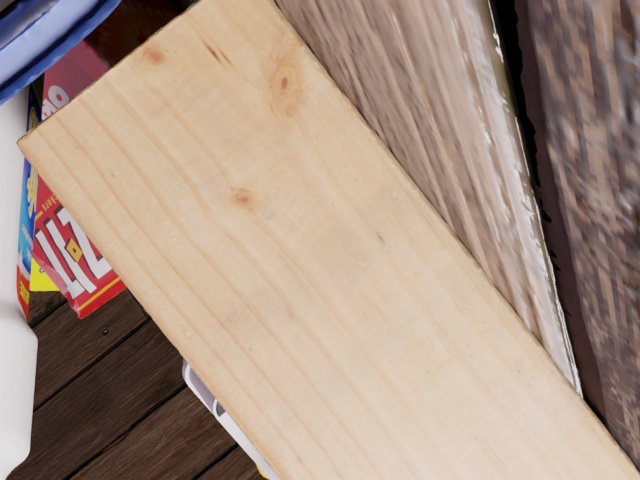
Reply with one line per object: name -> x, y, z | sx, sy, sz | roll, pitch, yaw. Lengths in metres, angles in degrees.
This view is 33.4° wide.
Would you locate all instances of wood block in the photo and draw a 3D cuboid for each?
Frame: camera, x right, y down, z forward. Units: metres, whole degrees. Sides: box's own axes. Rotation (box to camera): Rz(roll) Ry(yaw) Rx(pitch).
wood block -> 0.003, 0.026, 0.365 | 0.206, 0.090, 0.091 | 52, 176, -2

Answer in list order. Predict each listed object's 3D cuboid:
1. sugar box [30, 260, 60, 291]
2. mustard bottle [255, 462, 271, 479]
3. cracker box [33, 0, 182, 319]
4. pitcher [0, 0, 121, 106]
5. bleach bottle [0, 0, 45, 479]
sugar box -> -0.177, -0.058, 0.733 | 0.176, 0.048, 0.093 | -102, 13, -48
mustard bottle -> 0.017, 0.106, 0.741 | 0.058, 0.096, 0.191 | 3, 179, 24
cracker box -> -0.138, -0.079, 0.558 | 0.213, 0.072, 0.164 | 53, 139, -4
pitcher -> -0.173, -0.085, 0.283 | 0.149, 0.242, 0.145 | 44, 172, 12
bleach bottle -> -0.130, -0.011, 0.385 | 0.103, 0.068, 0.251 | 115, 151, -58
